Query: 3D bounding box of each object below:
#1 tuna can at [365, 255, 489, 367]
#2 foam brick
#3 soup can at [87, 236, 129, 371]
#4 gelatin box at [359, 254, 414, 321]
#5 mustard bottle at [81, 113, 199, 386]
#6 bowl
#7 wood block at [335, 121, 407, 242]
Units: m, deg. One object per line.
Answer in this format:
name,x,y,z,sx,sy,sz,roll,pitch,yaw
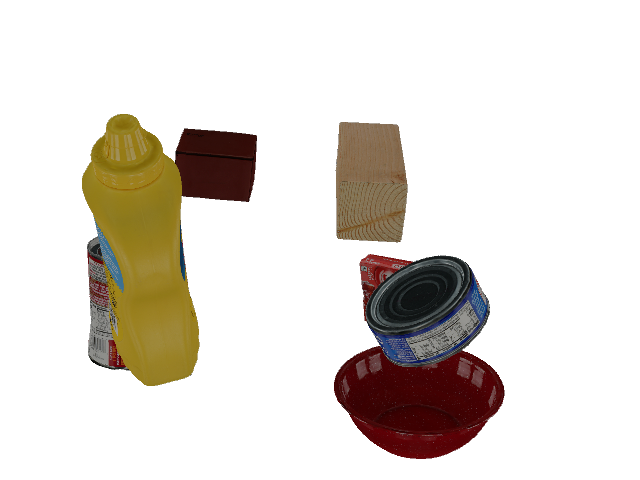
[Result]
tuna can,0.076,0.049,0.770,0.086,0.033,0.086,-24,28,13
foam brick,-0.104,-0.076,1.074,0.078,0.051,0.053,5,32,1
soup can,-0.166,0.052,0.914,0.068,0.102,0.068,4,20,-2
gelatin box,0.089,0.065,1.330,0.073,0.089,0.030,11,32,30
mustard bottle,-0.112,-0.001,0.665,0.058,0.096,0.192,-12,-41,-12
bowl,0.094,0.160,1.025,0.162,0.055,0.162,-1,26,0
wood block,0.069,-0.087,1.511,0.091,0.090,0.206,3,29,-1
